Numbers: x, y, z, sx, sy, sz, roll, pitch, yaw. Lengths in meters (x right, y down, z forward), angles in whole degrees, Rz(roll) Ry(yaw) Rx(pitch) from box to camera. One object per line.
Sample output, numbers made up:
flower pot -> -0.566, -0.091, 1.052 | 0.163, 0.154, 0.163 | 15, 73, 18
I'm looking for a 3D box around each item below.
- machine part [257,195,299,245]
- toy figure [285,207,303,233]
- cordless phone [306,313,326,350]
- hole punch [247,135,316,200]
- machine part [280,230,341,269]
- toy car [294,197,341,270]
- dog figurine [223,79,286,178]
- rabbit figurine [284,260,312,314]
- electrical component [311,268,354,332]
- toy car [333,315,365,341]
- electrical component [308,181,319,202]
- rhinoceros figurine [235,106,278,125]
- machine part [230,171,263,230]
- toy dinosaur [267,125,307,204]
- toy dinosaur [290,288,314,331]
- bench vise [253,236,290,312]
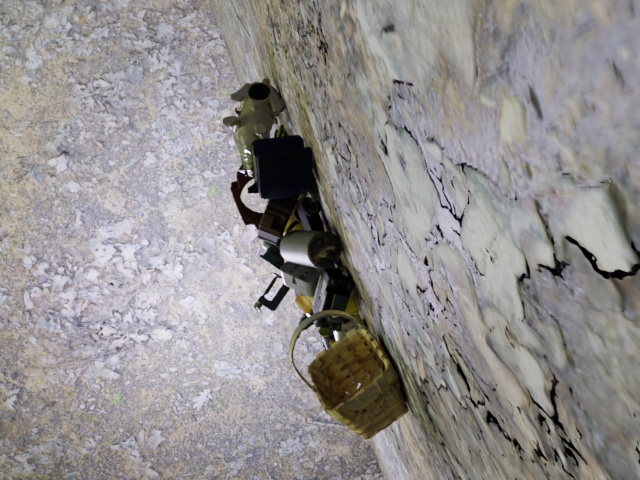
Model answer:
machine part -> -0.086, -0.074, 1.219 | 0.179, 0.056, 0.179 | -156, 89, -87
toy figure -> -0.071, -0.047, 1.446 | 0.180, 0.089, 0.082 | 39, 159, 38
cordless phone -> 0.025, 0.247, 1.403 | 0.184, 0.089, 0.146 | 18, 133, 52
hole punch -> -0.071, -0.134, 1.035 | 0.092, 0.142, 0.115 | -128, 29, -63
machine part -> -0.023, 0.017, 1.140 | 0.243, 0.079, 0.079 | 4, 115, 68
toy car -> -0.003, -0.004, 1.243 | 0.089, 0.053, 0.202 | -28, 84, 65
dog figurine -> -0.141, -0.253, 1.242 | 0.121, 0.172, 0.190 | 27, 159, 12
rabbit figurine -> -0.032, 0.075, 1.351 | 0.173, 0.122, 0.162 | 48, 148, 28
electrical component -> 0.025, 0.126, 1.138 | 0.134, 0.058, 0.114 | -122, 45, -76
toy car -> 0.084, 0.254, 1.211 | 0.056, 0.073, 0.201 | -117, 8, -59
electrical component -> -0.025, -0.128, 1.141 | 0.063, 0.021, 0.093 | -116, 6, -56
rhinoceros figurine -> -0.171, -0.330, 1.403 | 0.190, 0.112, 0.073 | -100, 1, -72
machine part -> -0.180, -0.149, 1.769 | 0.087, 0.201, 0.200 | -113, 4, -59
toy dinosaur -> -0.113, -0.195, 1.413 | 0.472, 0.105, 0.198 | -149, 41, -65
toy dinosaur -> -0.051, 0.121, 1.688 | 0.404, 0.131, 0.192 | 65, -172, 0
bench vise -> -0.089, 0.102, 1.471 | 0.223, 0.240, 0.129 | 34, 175, -4
